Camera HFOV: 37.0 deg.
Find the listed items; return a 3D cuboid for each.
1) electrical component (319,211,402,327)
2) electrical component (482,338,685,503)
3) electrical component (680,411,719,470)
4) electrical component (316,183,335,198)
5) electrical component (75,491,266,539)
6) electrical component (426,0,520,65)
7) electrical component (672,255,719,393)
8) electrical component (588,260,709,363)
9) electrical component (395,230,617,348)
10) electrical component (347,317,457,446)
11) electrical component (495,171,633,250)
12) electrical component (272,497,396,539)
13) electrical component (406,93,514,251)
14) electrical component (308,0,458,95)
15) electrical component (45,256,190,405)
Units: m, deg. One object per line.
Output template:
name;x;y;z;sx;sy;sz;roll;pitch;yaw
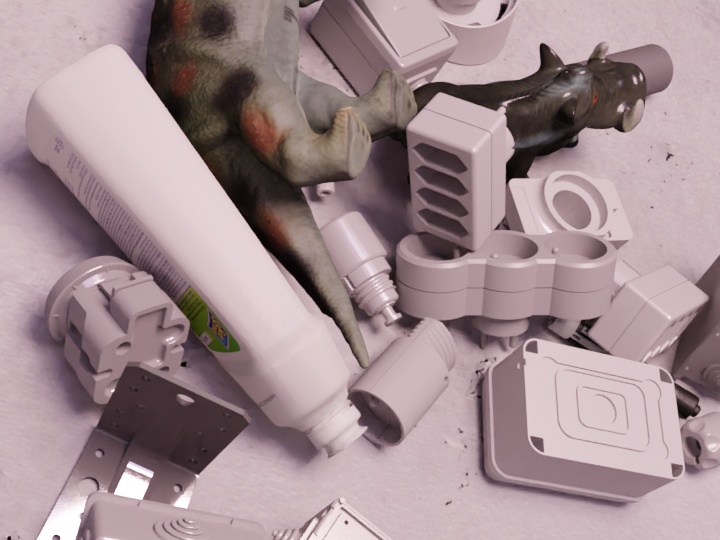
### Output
electrical component;0.000;0.000;0.669;0.040;0.040;0.078;-25;76;-34
electrical component;0.136;0.096;0.670;0.113;0.057;0.078;13;58;-19
electrical component;0.245;0.112;0.729;0.061;0.035;0.035;-12;68;-34
electrical component;-0.023;-0.077;0.706;0.035;0.035;0.061;9;62;-22
electrical component;-0.094;0.160;0.501;0.100;0.048;0.099;16;96;-18
electrical component;0.074;-0.208;0.825;0.099;0.064;0.099;4;66;-10
electrical component;0.265;0.030;0.746;0.048;0.099;0.099;24;54;4
electrical component;0.181;0.019;0.729;0.076;0.047;0.083;42;29;21
electrical component;0.091;0.018;0.688;0.138;0.073;0.052;0;27;-2
electrical component;0.030;0.063;0.647;0.043;0.043;0.081;44;53;2
electrical component;0.137;-0.032;0.745;0.089;0.055;0.050;-3;64;-27
electrical component;-0.010;0.168;0.556;0.096;0.061;0.061;39;53;-1
electrical component;0.069;-0.070;0.659;0.047;0.083;0.075;24;54;26
electrical component;0.022;-0.162;0.760;0.062;0.061;0.096;-30;78;-35
electrical component;-0.131;0.029;0.572;0.058;0.078;0.057;-19;52;-39
